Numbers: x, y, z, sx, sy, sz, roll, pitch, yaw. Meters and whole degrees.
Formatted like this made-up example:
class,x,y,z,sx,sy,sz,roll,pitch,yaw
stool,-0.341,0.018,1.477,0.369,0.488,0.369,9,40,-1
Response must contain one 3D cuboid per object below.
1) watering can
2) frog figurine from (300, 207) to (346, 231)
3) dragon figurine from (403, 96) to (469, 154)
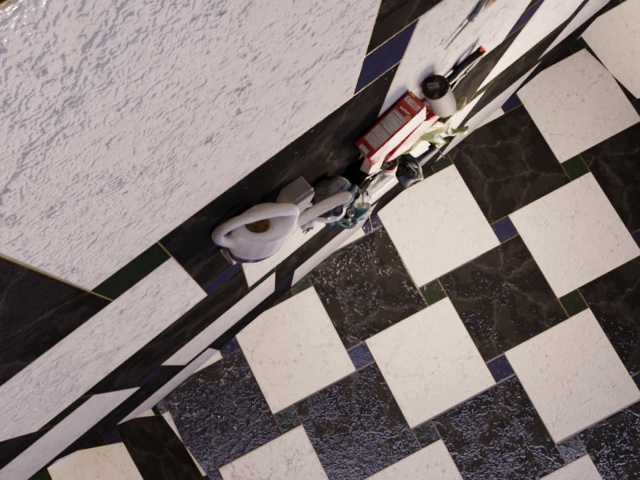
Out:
class,x,y,z,sx,sy,sz,roll,pitch,yaw
watering can,-0.101,-0.034,1.271,0.349,0.105,0.220,-14,162,-24
frog figurine,0.005,-0.084,1.670,0.159,0.122,0.138,-52,-169,0
dragon figurine,0.388,-0.408,1.910,0.243,0.123,0.405,-5,162,-47
